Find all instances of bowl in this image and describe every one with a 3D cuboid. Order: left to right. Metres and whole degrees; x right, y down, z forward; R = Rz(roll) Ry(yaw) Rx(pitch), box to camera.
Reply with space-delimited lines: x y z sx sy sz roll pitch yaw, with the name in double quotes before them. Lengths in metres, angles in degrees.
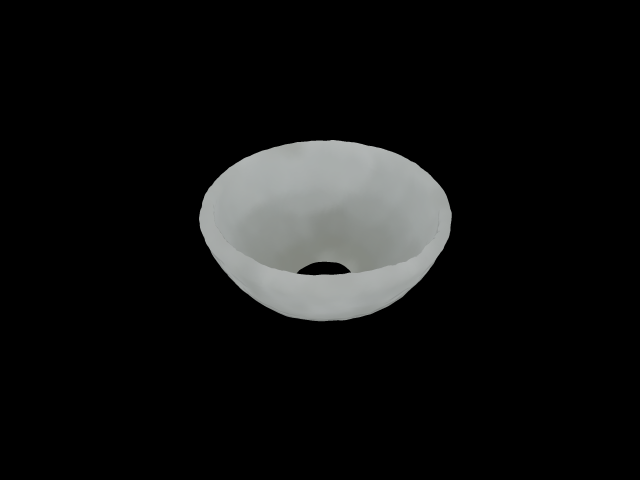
"bowl" 0.004 0.001 0.400 0.167 0.075 0.167 0 39 0
